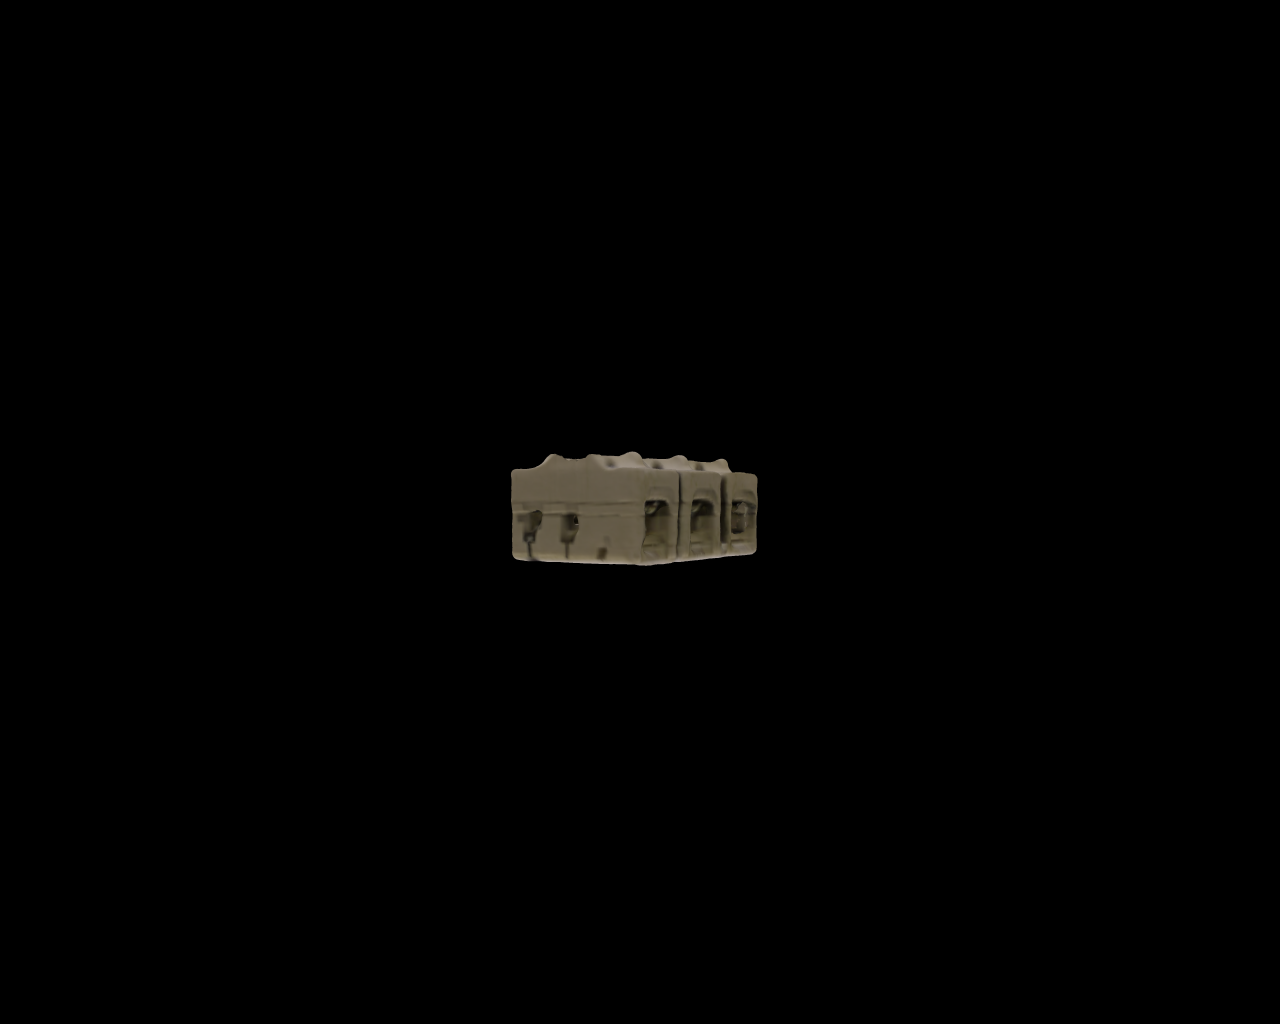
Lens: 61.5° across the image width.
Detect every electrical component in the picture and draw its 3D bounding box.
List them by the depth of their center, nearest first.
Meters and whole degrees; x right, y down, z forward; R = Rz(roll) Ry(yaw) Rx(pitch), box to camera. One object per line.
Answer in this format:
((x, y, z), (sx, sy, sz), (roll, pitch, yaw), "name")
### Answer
((0.001, -0.003, 0.650), (0.089, 0.061, 0.150), (0, 0, 32), "electrical component")
